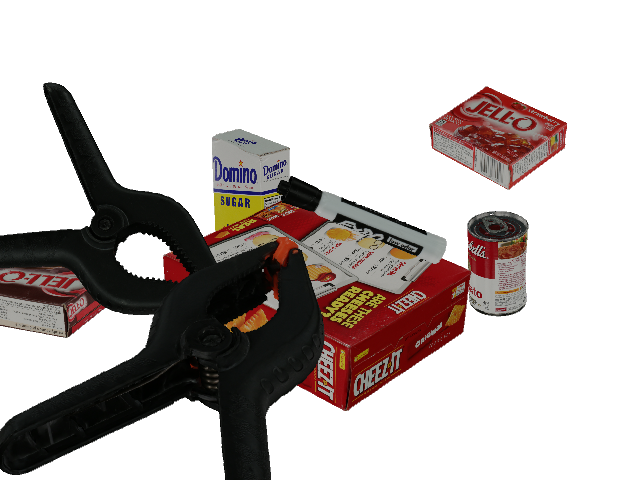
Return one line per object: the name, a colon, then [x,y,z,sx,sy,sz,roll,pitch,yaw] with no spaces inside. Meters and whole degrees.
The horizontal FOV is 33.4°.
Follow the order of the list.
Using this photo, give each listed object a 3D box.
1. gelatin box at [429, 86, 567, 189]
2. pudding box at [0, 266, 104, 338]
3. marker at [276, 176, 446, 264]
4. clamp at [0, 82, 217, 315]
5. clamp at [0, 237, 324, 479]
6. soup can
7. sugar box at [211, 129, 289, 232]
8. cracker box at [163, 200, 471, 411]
gelatin box: [0.147,-0.088,0.889,0.073,0.030,0.089,-34,48,-26]
pudding box: [-0.255,0.048,0.971,0.114,0.039,0.090,6,21,18]
marker: [0.027,-0.014,0.716,0.121,0.020,0.020,22,-5,-12]
clamp: [-0.158,-0.017,0.783,0.210,0.164,0.036,23,-20,-1]
clamp: [-0.041,0.062,0.462,0.120,0.039,0.171,27,48,20]
soup can: [0.202,0.026,1.218,0.068,0.102,0.068,-4,29,2]
sugar box: [-0.074,-0.022,1.140,0.048,0.176,0.093,-19,28,-34]
cracker box: [-0.005,0.047,0.923,0.214,0.072,0.163,24,36,36]
